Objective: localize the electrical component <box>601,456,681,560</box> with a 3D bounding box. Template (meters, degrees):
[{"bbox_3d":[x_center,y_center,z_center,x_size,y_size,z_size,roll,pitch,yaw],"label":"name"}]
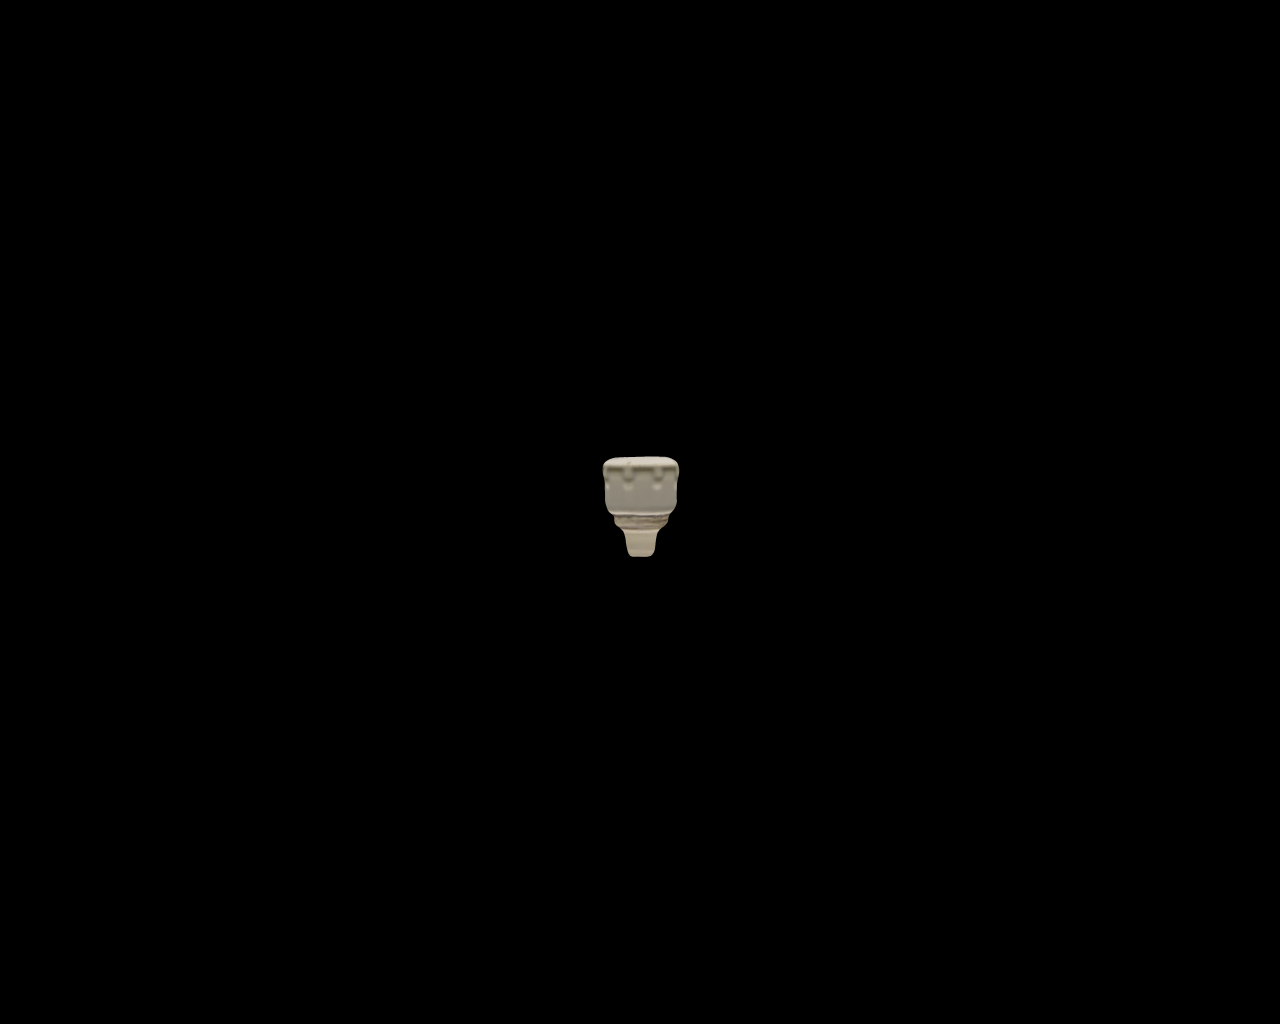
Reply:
[{"bbox_3d":[0.001,-0.003,0.650,0.048,0.062,0.048,0,5,0],"label":"electrical component"}]
